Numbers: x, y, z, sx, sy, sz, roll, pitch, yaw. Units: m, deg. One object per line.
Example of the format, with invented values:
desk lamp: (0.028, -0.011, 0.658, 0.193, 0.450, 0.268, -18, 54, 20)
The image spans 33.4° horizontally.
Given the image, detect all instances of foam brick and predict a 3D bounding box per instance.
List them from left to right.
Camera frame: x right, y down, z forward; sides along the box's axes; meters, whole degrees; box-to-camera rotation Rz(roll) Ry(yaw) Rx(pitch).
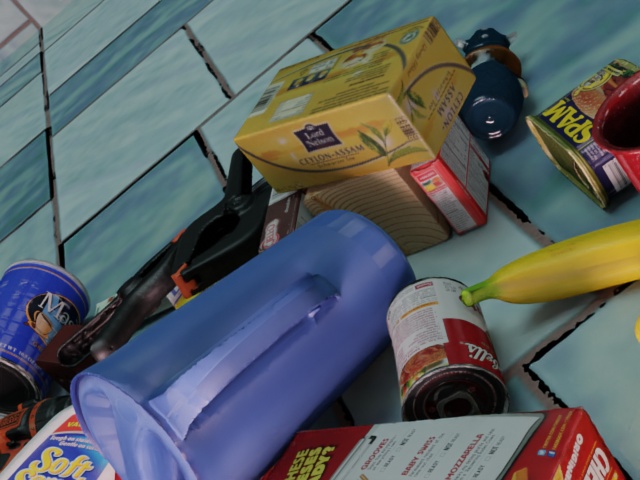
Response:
foam brick: (-0.237, 0.120, 1.068, 0.078, 0.053, 0.051, -4, 45, 51)

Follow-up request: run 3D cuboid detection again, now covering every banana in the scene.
banana: (0.190, 0.013, 0.676, 0.198, 0.037, 0.069, -19, 10, 30)

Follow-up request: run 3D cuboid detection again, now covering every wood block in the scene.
wood block: (0.064, -0.084, 0.936, 0.090, 0.090, 0.206, -22, 33, 31)

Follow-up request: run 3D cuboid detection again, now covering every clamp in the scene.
clamp: (-0.178, 0.059, 1.002, 0.120, 0.039, 0.171, -13, 29, 49)
clamp: (-0.059, -0.026, 0.986, 0.165, 0.036, 0.209, -3, 38, 36)

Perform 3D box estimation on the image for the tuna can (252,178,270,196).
tuna can: (-0.047, -0.032, 1.065, 0.086, 0.033, 0.086, -31, 29, 19)

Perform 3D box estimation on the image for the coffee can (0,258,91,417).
coffee can: (-0.319, 0.104, 1.143, 0.103, 0.102, 0.140, -23, 32, 32)

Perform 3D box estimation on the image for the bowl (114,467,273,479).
bowl: (-0.107, 0.165, 0.832, 0.162, 0.055, 0.162, -31, 29, 19)

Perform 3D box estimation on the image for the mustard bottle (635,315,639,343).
mustard bottle: (0.243, 0.065, 0.522, 0.096, 0.058, 0.192, -38, 28, 1)

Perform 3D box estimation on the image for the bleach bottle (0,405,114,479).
bleach bottle: (-0.214, 0.194, 0.890, 0.103, 0.068, 0.250, 21, 55, 14)

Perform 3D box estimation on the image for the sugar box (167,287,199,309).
sugar box: (-0.085, 0.049, 0.983, 0.093, 0.048, 0.176, -44, 28, -5)

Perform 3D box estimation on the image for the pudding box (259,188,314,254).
pudding box: (-0.006, 0.001, 0.904, 0.039, 0.090, 0.113, -25, 31, 25)

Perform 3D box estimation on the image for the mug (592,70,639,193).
mug: (0.244, -0.070, 0.692, 0.117, 0.081, 0.093, -50, 28, -16)

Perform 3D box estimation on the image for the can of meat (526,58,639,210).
can of meat: (0.212, -0.081, 0.779, 0.084, 0.057, 0.102, -36, 28, 5)

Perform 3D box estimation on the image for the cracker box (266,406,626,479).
cracker box: (0.042, 0.178, 0.586, 0.214, 0.072, 0.164, -15, 27, 42)

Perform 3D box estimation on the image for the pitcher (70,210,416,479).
pitcher: (-0.038, 0.077, 0.738, 0.149, 0.145, 0.242, 13, 41, 44)

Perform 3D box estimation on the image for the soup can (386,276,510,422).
soup can: (0.081, 0.079, 0.702, 0.069, 0.068, 0.102, -33, 28, 16)

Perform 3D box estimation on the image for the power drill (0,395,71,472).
power drill: (-0.277, 0.224, 0.966, 0.185, 0.057, 0.187, -24, 29, 36)

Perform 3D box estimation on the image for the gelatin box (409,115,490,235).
gelatin box: (0.106, -0.060, 0.865, 0.030, 0.073, 0.089, -25, 31, 29)
